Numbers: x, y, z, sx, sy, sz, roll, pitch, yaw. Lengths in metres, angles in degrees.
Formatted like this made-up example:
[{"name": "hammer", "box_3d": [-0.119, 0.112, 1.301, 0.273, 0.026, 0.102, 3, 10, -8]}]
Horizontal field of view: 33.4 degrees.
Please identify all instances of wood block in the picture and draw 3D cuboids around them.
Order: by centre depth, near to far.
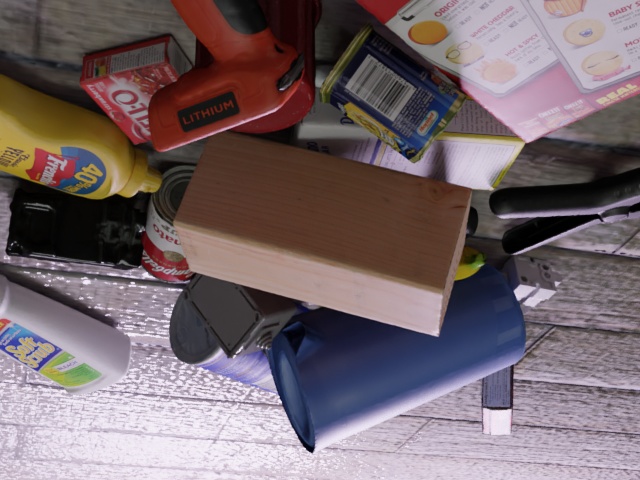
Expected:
[{"name": "wood block", "box_3d": [0.004, -0.006, 0.824, 0.206, 0.090, 0.090, 14, 154, 11]}]

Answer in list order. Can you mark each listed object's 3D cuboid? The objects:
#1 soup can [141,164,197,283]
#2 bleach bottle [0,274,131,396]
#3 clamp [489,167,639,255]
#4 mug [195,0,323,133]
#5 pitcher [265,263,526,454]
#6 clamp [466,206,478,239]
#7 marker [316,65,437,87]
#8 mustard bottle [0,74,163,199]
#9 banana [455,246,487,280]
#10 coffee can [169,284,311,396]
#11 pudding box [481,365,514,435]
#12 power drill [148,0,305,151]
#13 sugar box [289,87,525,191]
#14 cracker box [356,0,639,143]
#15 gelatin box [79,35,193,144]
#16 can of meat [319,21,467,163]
[{"name": "soup can", "box_3d": [-0.124, -0.014, 0.952, 0.068, 0.068, 0.102, 7, 150, -14]}, {"name": "bleach bottle", "box_3d": [-0.323, 0.093, 1.152, 0.103, 0.068, 0.250, -19, 144, 30]}, {"name": "clamp", "box_3d": [0.251, -0.032, 0.946, 0.210, 0.036, 0.164, -12, 165, 4]}, {"name": "mug", "box_3d": [-0.045, -0.133, 0.718, 0.093, 0.081, 0.117, -4, 152, 5]}, {"name": "pitcher", "box_3d": [0.074, 0.115, 1.056, 0.242, 0.145, 0.149, -18, -179, -15]}, {"name": "clamp", "box_3d": [0.095, -0.023, 0.925, 0.120, 0.039, 0.171, 9, 180, 40]}, {"name": "marker", "box_3d": [0.028, -0.122, 0.805, 0.121, 0.020, 0.020, 2, 151, -7]}, {"name": "mustard bottle", "box_3d": [-0.211, -0.076, 0.844, 0.191, 0.058, 0.096, 20, 149, -34]}, {"name": "banana", "box_3d": [0.072, 0.015, 1.021, 0.198, 0.037, 0.069, 1, 158, 26]}, {"name": "coffee can", "box_3d": [-0.073, 0.100, 1.126, 0.103, 0.103, 0.140, -24, 144, 36]}, {"name": "pudding box", "box_3d": [0.204, 0.157, 1.226, 0.039, 0.113, 0.090, 0, 152, 8]}, {"name": "power drill", "box_3d": [-0.106, -0.149, 0.631, 0.185, 0.057, 0.187, -15, 117, 26]}, {"name": "sugar box", "box_3d": [0.066, -0.081, 0.854, 0.176, 0.048, 0.093, 6, 156, -6]}, {"name": "cracker box", "box_3d": [0.145, -0.163, 0.679, 0.164, 0.072, 0.213, -23, 143, 34]}, {"name": "gelatin box", "box_3d": [-0.128, -0.111, 0.810, 0.073, 0.030, 0.089, -9, 150, 16]}, {"name": "can of meat", "box_3d": [0.049, -0.099, 0.741, 0.084, 0.057, 0.102, 36, -178, 0]}]
